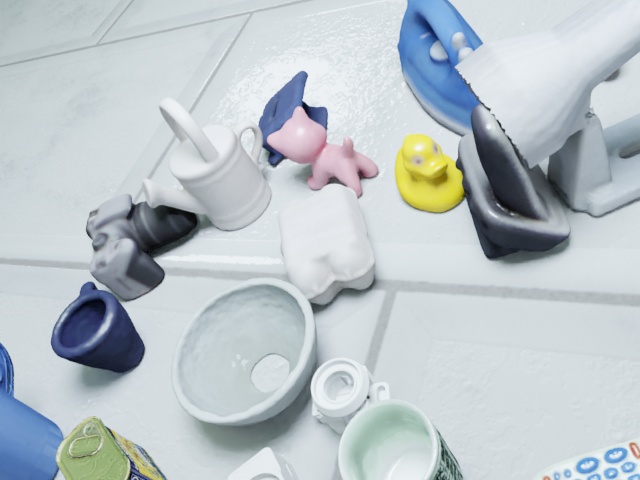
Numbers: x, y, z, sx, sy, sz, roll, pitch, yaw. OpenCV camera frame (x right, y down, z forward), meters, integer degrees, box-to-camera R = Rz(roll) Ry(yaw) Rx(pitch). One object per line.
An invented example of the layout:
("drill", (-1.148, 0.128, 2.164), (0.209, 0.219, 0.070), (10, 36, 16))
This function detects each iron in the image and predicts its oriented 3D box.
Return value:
("iron", (0.172, -0.246, 0.749), (0.118, 0.142, 0.258), (-25, 45, 7))

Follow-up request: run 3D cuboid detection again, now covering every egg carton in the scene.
("egg carton", (0.006, 0.002, 0.679), (0.107, 0.070, 0.150), (-23, 45, 10))

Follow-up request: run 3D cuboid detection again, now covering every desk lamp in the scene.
("desk lamp", (0.252, -0.129, 0.555), (0.203, 0.214, 0.117), (-25, 45, 7))

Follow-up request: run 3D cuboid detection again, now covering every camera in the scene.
("camera", (-0.251, -0.013, 0.809), (0.136, 0.101, 0.143), (-24, 45, 9))

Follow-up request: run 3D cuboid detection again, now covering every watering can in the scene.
("watering can", (-0.156, -0.103, 0.768), (0.100, 0.195, 0.173), (14, 61, 36))

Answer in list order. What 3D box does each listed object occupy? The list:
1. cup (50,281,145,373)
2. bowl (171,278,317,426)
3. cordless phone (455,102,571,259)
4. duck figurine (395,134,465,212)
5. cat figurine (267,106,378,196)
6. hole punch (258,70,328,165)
("cup", (-0.267, 0.114, 0.714), (0.091, 0.095, 0.117), (-28, 45, 4))
("bowl", (-0.069, 0.127, 0.609), (0.167, 0.075, 0.167), (-15, 47, 17))
("cordless phone", (0.181, -0.083, 0.574), (0.094, 0.186, 0.147), (-21, 46, 12))
("duck figurine", (0.122, -0.092, 0.684), (0.077, 0.086, 0.104), (-36, 45, -3))
("cat figurine", (-0.001, -0.121, 0.754), (0.127, 0.118, 0.067), (15, 62, 37))
("hole punch", (-0.050, -0.183, 0.852), (0.101, 0.091, 0.108), (-11, 49, 21))
